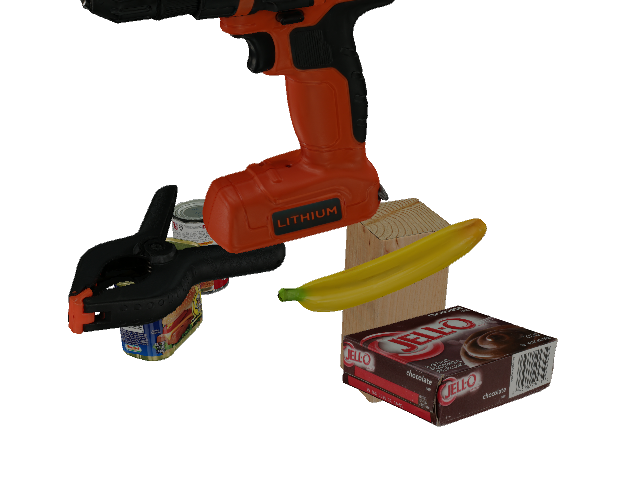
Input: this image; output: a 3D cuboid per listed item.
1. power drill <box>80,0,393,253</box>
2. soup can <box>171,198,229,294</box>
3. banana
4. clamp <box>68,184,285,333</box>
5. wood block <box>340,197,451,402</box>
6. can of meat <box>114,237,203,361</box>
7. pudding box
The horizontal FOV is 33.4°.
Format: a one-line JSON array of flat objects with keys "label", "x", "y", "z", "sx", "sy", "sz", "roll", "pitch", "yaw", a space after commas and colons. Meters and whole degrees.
[{"label": "power drill", "x": -0.032, "y": -0.086, "z": 0.578, "sx": 0.184, "sy": 0.188, "sz": 0.057, "roll": -13, "pitch": 38, "yaw": -18}, {"label": "soup can", "x": -0.150, "y": 0.007, "z": 1.329, "sx": 0.068, "sy": 0.102, "sz": 0.068, "roll": -1, "pitch": 25, "yaw": 0}, {"label": "banana", "x": 0.062, "y": 0.029, "z": 0.981, "sx": 0.198, "sy": 0.037, "sz": 0.069, "roll": -22, "pitch": -9, "yaw": 9}, {"label": "clamp", "x": -0.122, "y": 0.011, "z": 0.770, "sx": 0.120, "sy": 0.039, "sz": 0.171, "roll": 28, "pitch": 36, "yaw": 35}, {"label": "wood block", "x": 0.082, "y": 0.068, "z": 1.210, "sx": 0.090, "sy": 0.206, "sz": 0.090, "roll": -9, "pitch": 28, "yaw": -21}, {"label": "can of meat", "x": -0.155, "y": 0.057, "z": 1.034, "sx": 0.057, "sy": 0.084, "sz": 0.102, "roll": 9, "pitch": 27, "yaw": 20}, {"label": "pudding box", "x": 0.084, "y": 0.079, "z": 0.697, "sx": 0.113, "sy": 0.039, "sz": 0.090, "roll": -8, "pitch": 18, "yaw": -39}]
